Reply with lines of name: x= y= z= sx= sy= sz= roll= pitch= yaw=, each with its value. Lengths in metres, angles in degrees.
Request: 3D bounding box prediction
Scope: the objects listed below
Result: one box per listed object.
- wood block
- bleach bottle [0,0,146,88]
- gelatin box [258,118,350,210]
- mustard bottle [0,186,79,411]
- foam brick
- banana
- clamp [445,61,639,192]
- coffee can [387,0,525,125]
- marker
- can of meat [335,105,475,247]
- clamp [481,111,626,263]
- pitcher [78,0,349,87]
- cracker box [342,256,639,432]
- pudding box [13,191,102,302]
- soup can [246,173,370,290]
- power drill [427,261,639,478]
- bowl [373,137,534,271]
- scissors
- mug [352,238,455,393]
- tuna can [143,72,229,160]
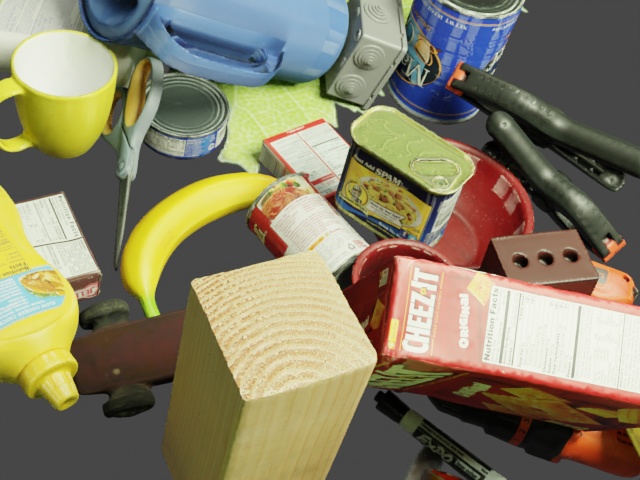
wood block: x=-0.041 y=0.112 z=0.709 sx=0.090 sy=0.206 sz=0.091 roll=-14 pitch=55 yaw=-24
bleach bottle: x=-0.294 y=-0.204 z=1.012 sx=0.250 sy=0.068 sz=0.102 roll=11 pitch=49 yaw=-2
gelatin box: x=-0.002 y=-0.067 z=0.990 sx=0.073 sy=0.030 sz=0.089 roll=-25 pitch=60 yaw=-32
mustard bottle: x=-0.230 y=0.044 z=0.767 sx=0.096 sy=0.058 sz=0.192 roll=-23 pitch=62 yaw=-37
foam brick: x=0.176 y=0.030 z=0.864 sx=0.078 sy=0.051 sz=0.053 roll=-6 pitch=52 yaw=-14
banana: x=-0.111 y=-0.010 z=0.913 sx=0.069 sy=0.037 sz=0.197 roll=45 pitch=53 yaw=-5
clamp: x=0.217 y=-0.103 z=1.009 sx=0.210 sy=0.164 sz=0.036 roll=30 pitch=90 yaw=11
coffee can: x=0.133 y=-0.200 z=1.065 sx=0.102 sy=0.140 sz=0.103 roll=7 pitch=49 yaw=-9
marker: x=0.092 y=0.157 z=0.830 sx=0.121 sy=0.020 sz=0.020 roll=36 pitch=51 yaw=16
can of meat: x=0.066 y=-0.047 z=0.878 sx=0.102 sy=0.084 sz=0.057 roll=34 pitch=50 yaw=16
clamp: x=0.210 y=-0.051 z=0.985 sx=0.171 sy=0.120 sz=0.039 roll=43 pitch=93 yaw=20
pitcher: x=-0.086 y=-0.212 z=0.982 sx=0.242 sy=0.149 sz=0.145 roll=9 pitch=2 yaw=-44
cracker box: x=0.124 y=0.078 z=0.728 sx=0.213 sy=0.164 sz=0.072 roll=12 pitch=75 yaw=-10
pudding box: x=-0.243 y=0.015 z=0.853 sx=0.113 sy=0.039 sz=0.090 roll=-14 pitch=56 yaw=-27
soup can: x=-0.006 y=0.001 z=0.906 sx=0.068 sy=0.069 sz=0.102 roll=-27 pitch=62 yaw=-32
power drill: x=0.187 y=0.093 z=0.887 sx=0.184 sy=0.057 sz=0.187 roll=20 pitch=51 yaw=-2
bowl: x=0.107 y=-0.019 z=0.960 sx=0.162 sy=0.055 sz=0.162 roll=7 pitch=49 yaw=-8
scissors: x=-0.179 y=-0.067 z=0.944 sx=0.016 sy=0.096 sz=0.201 roll=23 pitch=71 yaw=-37
mug: x=0.063 y=0.069 z=0.857 sx=0.093 sy=0.082 sz=0.117 roll=4 pitch=50 yaw=-11
tuna can: x=-0.129 y=-0.116 z=0.997 sx=0.086 sy=0.034 sz=0.086 roll=7 pitch=49 yaw=-8
